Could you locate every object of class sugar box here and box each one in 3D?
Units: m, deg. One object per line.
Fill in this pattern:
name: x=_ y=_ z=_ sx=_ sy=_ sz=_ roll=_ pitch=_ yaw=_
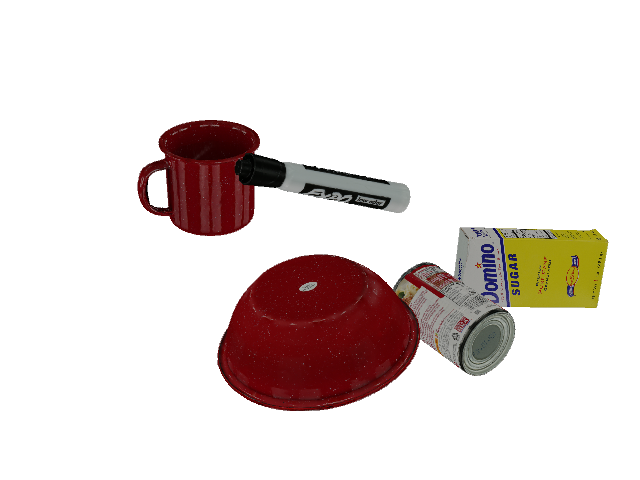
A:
sugar box: x=0.254 y=0.034 z=1.302 sx=0.176 sy=0.093 sz=0.048 roll=-1 pitch=21 yaw=-9

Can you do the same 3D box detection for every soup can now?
soup can: x=0.121 y=0.071 z=0.983 sx=0.068 sy=0.068 sz=0.102 roll=0 pitch=24 yaw=-39

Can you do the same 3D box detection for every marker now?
marker: x=0.002 y=-0.034 z=0.641 sx=0.120 sy=0.020 sz=0.020 roll=9 pitch=-5 yaw=-34

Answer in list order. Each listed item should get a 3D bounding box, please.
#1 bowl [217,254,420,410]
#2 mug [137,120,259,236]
bowl: x=-0.005 y=0.058 z=0.828 sx=0.162 sy=0.055 sz=0.162 roll=-7 pitch=32 yaw=4
mug: x=-0.113 y=-0.054 z=0.991 sx=0.117 sy=0.081 sz=0.093 roll=-15 pitch=34 yaw=-26
